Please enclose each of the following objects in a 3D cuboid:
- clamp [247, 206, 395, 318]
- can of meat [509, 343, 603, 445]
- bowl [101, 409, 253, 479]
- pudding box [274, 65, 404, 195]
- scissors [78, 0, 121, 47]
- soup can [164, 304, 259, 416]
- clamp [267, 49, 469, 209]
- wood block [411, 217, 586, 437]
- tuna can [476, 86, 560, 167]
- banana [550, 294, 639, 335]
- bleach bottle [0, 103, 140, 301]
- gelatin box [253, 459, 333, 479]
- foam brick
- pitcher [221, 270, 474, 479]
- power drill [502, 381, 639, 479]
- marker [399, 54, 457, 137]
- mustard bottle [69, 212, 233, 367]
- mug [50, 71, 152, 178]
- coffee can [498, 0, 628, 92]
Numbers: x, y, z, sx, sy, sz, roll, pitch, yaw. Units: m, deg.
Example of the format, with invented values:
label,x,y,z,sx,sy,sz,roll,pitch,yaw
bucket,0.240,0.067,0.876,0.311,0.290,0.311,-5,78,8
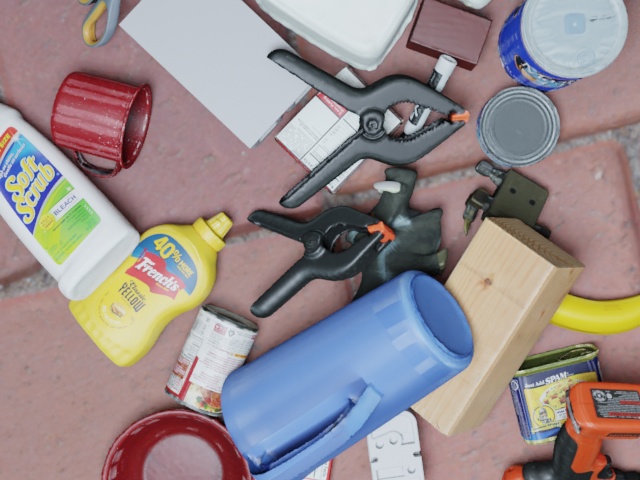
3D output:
label,x,y,z,sx,sy,sz,roll,pitch,yaw
clamp,-0.007,0.001,1.113,0.172,0.039,0.120,-22,68,19
can of meat,0.256,0.165,1.145,0.102,0.057,0.084,-14,94,2
bowl,-0.151,0.258,1.150,0.162,0.055,0.162,0,92,0
pudding box,0.020,-0.118,1.145,0.090,0.039,0.113,45,94,-2
scissors,-0.210,-0.279,1.088,0.016,0.202,0.096,-13,66,-38
soup can,-0.115,0.127,1.139,0.068,0.068,0.102,24,92,-1
clamp,0.046,-0.129,1.095,0.210,0.036,0.164,-12,107,-1
wood block,0.167,0.088,1.088,0.091,0.090,0.206,38,109,27
tuna can,0.212,-0.121,1.146,0.086,0.034,0.086,0,92,0
banana,0.277,0.065,1.153,0.198,0.037,0.069,7,76,-1
bleach bottle,-0.308,-0.057,1.120,0.251,0.068,0.102,43,85,12
gelatin box,-0.032,0.252,1.163,0.089,0.030,0.073,9,91,-1
foam brick,0.137,-0.219,1.133,0.078,0.053,0.051,20,92,-1
pitcher,0.026,0.139,1.045,0.243,0.144,0.149,-36,62,28
power drill,0.296,0.223,1.097,0.184,0.057,0.188,3,135,-10
marker,0.109,-0.140,1.129,0.020,0.020,0.121,26,119,-1
mustard bottle,-0.169,0.040,1.140,0.191,0.058,0.096,-42,78,1
mug,-0.232,-0.119,1.128,0.081,0.093,0.117,15,125,4
coffee can,0.244,-0.209,1.089,0.103,0.140,0.103,0,92,0
